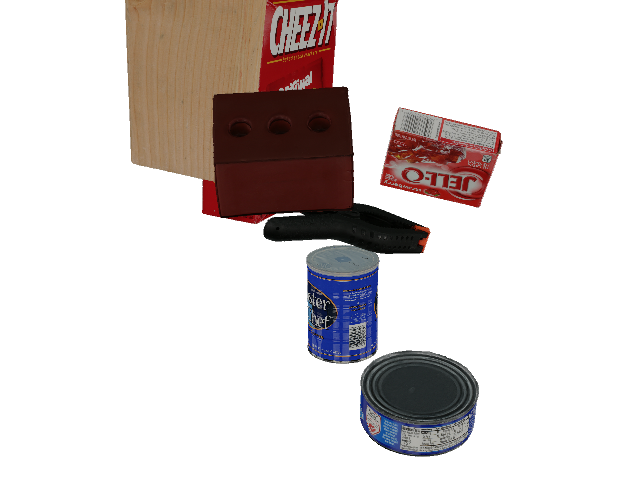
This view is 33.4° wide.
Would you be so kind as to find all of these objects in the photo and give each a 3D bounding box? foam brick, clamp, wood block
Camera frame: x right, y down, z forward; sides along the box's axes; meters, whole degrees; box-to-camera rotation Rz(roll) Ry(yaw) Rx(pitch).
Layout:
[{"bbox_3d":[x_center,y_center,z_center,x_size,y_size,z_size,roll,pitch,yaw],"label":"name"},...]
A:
[{"bbox_3d":[-0.021,-0.050,0.602,0.078,0.053,0.051,-4,-34,0],"label":"foam brick"},{"bbox_3d":[0.022,-0.018,1.191,0.210,0.036,0.164,15,21,-7],"label":"clamp"},{"bbox_3d":[-0.096,-0.151,0.837,0.091,0.090,0.206,13,-39,2],"label":"wood block"}]

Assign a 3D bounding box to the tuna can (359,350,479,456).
[{"bbox_3d":[0.071,0.118,0.780,0.086,0.034,0.086,1,29,-1],"label":"tuna can"}]

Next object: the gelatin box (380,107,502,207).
[{"bbox_3d":[0.099,-0.067,0.889,0.089,0.030,0.073,14,-35,3],"label":"gelatin box"}]

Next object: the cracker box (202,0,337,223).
[{"bbox_3d":[-0.047,-0.140,1.054,0.072,0.214,0.164,12,20,23],"label":"cracker box"}]

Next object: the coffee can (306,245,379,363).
[{"bbox_3d":[0.032,0.090,1.519,0.103,0.140,0.103,-1,21,0],"label":"coffee can"}]
